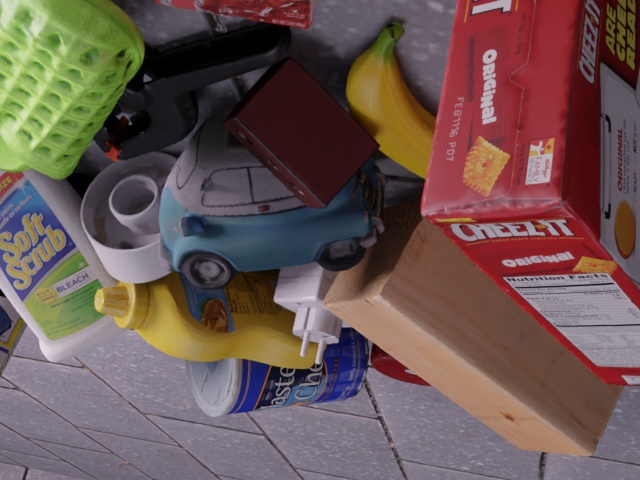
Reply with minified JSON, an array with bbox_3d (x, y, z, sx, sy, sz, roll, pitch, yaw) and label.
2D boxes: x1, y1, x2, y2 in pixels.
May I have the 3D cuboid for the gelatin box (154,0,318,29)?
[{"bbox_3d":[-0.046,-0.145,0.542,0.089,0.030,0.073,11,158,5],"label":"gelatin box"}]

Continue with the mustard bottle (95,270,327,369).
[{"bbox_3d":[-0.091,0.056,0.868,0.191,0.096,0.058,8,132,-34],"label":"mustard bottle"}]

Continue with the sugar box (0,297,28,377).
[{"bbox_3d":[-0.323,0.072,0.996,0.093,0.176,0.048,24,152,-6],"label":"sugar box"}]

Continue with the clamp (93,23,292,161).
[{"bbox_3d":[-0.125,-0.110,0.665,0.164,0.036,0.210,23,155,-14],"label":"clamp"}]

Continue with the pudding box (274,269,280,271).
[{"bbox_3d":[-0.006,0.001,0.862,0.090,0.039,0.114,16,159,-7],"label":"pudding box"}]

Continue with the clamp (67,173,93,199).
[{"bbox_3d":[-0.163,0.001,0.932,0.171,0.039,0.120,8,134,-23],"label":"clamp"}]

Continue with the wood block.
[{"bbox_3d":[0.118,0.066,0.787,0.206,0.090,0.091,37,159,-17],"label":"wood block"}]

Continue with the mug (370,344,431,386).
[{"bbox_3d":[0.085,0.074,0.931,0.093,0.081,0.117,1,155,29],"label":"mug"}]

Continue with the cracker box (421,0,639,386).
[{"bbox_3d":[0.135,-0.039,0.516,0.072,0.164,0.213,-6,152,35],"label":"cracker box"}]

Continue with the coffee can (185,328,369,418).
[{"bbox_3d":[-0.040,0.106,0.990,0.140,0.103,0.103,-2,168,-32],"label":"coffee can"}]

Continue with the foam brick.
[{"bbox_3d":[-0.013,-0.064,0.639,0.078,0.051,0.053,44,174,-11],"label":"foam brick"}]

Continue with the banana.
[{"bbox_3d":[0.074,-0.063,0.663,0.070,0.037,0.197,-4,153,42],"label":"banana"}]

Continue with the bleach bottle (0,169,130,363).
[{"bbox_3d":[-0.240,-0.016,0.842,0.102,0.068,0.250,-25,126,7],"label":"bleach bottle"}]
